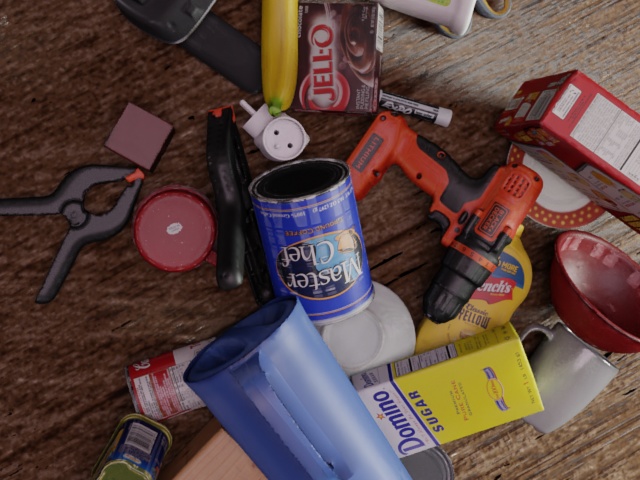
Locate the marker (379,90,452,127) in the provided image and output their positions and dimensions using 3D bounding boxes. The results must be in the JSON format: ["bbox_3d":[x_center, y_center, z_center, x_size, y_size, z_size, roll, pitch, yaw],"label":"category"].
[{"bbox_3d":[0.081,-0.146,1.135,0.121,0.020,0.020,16,91,-7],"label":"marker"}]

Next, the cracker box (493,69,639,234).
[{"bbox_3d":[0.296,-0.081,1.068,0.213,0.164,0.072,34,90,-7],"label":"cracker box"}]

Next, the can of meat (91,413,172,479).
[{"bbox_3d":[-0.193,0.235,1.044,0.057,0.084,0.102,29,110,-7],"label":"can of meat"}]

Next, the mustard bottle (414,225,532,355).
[{"bbox_3d":[0.172,0.049,1.136,0.096,0.058,0.191,20,90,0],"label":"mustard bottle"}]

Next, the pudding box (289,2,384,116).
[{"bbox_3d":[0.018,-0.187,1.101,0.090,0.039,0.113,4,91,16],"label":"pudding box"}]

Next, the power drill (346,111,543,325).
[{"bbox_3d":[0.108,-0.031,1.098,0.188,0.057,0.184,34,89,12],"label":"power drill"}]

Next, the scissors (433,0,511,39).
[{"bbox_3d":[0.115,-0.296,1.132,0.201,0.016,0.096,41,88,-7],"label":"scissors"}]

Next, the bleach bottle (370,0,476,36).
[{"bbox_3d":[0.042,-0.292,1.094,0.251,0.068,0.102,16,95,1],"label":"bleach bottle"}]

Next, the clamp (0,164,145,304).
[{"bbox_3d":[-0.261,-0.030,1.094,0.171,0.039,0.120,-42,102,-7],"label":"clamp"}]

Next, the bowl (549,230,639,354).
[{"bbox_3d":[0.297,0.065,1.123,0.162,0.162,0.055,32,122,-7],"label":"bowl"}]

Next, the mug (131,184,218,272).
[{"bbox_3d":[-0.138,-0.003,1.087,0.117,0.081,0.093,39,88,-7],"label":"mug"}]

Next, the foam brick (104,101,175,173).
[{"bbox_3d":[-0.181,-0.103,1.079,0.051,0.078,0.053,29,89,-6],"label":"foam brick"}]

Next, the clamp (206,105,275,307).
[{"bbox_3d":[-0.086,-0.034,1.066,0.036,0.164,0.210,-12,85,8],"label":"clamp"}]

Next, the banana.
[{"bbox_3d":[-0.038,-0.212,1.068,0.037,0.070,0.198,1,82,-11],"label":"banana"}]

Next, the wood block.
[{"bbox_3d":[-0.141,0.287,1.098,0.090,0.091,0.206,44,88,-7],"label":"wood block"}]

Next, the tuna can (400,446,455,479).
[{"bbox_3d":[0.100,0.254,1.152,0.086,0.034,0.086,0,93,-7],"label":"tuna can"}]

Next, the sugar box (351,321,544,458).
[{"bbox_3d":[0.129,0.157,1.089,0.176,0.048,0.093,-21,111,4],"label":"sugar box"}]

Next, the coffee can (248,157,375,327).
[{"bbox_3d":[-0.007,0.001,1.071,0.102,0.103,0.140,-15,115,-6],"label":"coffee can"}]

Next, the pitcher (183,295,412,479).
[{"bbox_3d":[-0.012,0.186,1.023,0.243,0.145,0.149,55,45,-11],"label":"pitcher"}]

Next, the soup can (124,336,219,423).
[{"bbox_3d":[-0.143,0.146,1.101,0.102,0.068,0.068,-18,95,-6],"label":"soup can"}]
